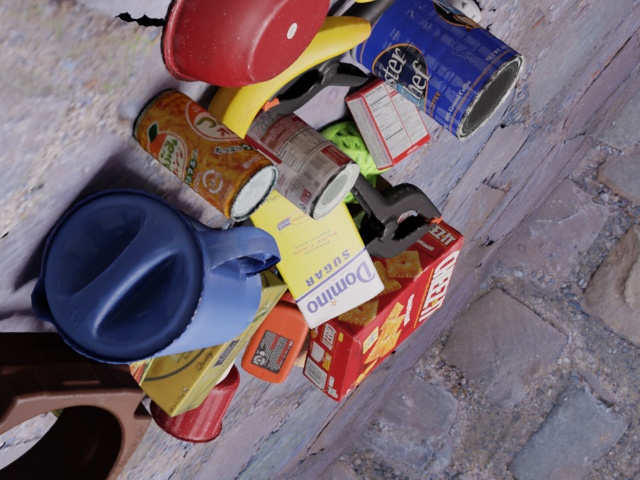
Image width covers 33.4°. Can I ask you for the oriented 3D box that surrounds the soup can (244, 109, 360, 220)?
[{"bbox_3d":[-0.022,-0.074,0.986,0.068,0.102,0.068,-46,164,-18],"label":"soup can"}]

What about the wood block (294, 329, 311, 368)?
[{"bbox_3d":[0.008,0.062,1.420,0.206,0.090,0.090,-50,164,0],"label":"wood block"}]

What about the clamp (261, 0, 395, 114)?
[{"bbox_3d":[0.000,-0.157,0.976,0.171,0.039,0.120,-36,153,-26],"label":"clamp"}]

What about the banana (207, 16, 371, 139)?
[{"bbox_3d":[-0.040,-0.126,0.890,0.197,0.069,0.037,-52,-161,-8],"label":"banana"}]

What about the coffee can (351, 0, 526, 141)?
[{"bbox_3d":[0.116,-0.180,1.054,0.102,0.140,0.103,-45,164,-17],"label":"coffee can"}]

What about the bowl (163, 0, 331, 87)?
[{"bbox_3d":[-0.041,-0.170,0.796,0.162,0.055,0.162,-46,165,-17],"label":"bowl"}]

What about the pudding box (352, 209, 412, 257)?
[{"bbox_3d":[0.060,-0.003,1.299,0.113,0.039,0.090,-32,153,-40],"label":"pudding box"}]

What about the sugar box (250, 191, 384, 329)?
[{"bbox_3d":[-0.007,0.001,1.094,0.093,0.048,0.176,-28,122,0],"label":"sugar box"}]

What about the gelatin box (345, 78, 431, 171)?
[{"bbox_3d":[0.074,-0.131,1.160,0.030,0.089,0.073,-14,-162,47],"label":"gelatin box"}]

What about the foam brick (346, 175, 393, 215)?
[{"bbox_3d":[0.042,-0.049,1.325,0.078,0.051,0.053,-37,161,-38],"label":"foam brick"}]

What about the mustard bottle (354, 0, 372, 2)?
[{"bbox_3d":[0.064,-0.281,0.826,0.096,0.058,0.192,-41,163,-33],"label":"mustard bottle"}]

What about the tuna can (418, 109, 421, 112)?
[{"bbox_3d":[0.120,-0.191,1.243,0.086,0.034,0.086,-45,164,-17],"label":"tuna can"}]

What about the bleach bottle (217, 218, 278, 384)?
[{"bbox_3d":[-0.094,0.052,1.164,0.102,0.068,0.251,-24,148,-58],"label":"bleach bottle"}]

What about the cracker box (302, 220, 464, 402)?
[{"bbox_3d":[0.079,0.084,1.328,0.213,0.072,0.164,-39,157,-29],"label":"cracker box"}]

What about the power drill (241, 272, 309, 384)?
[{"bbox_3d":[-0.034,0.067,1.258,0.187,0.057,0.185,-73,-175,-64],"label":"power drill"}]

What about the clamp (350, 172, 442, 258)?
[{"bbox_3d":[0.060,-0.009,1.201,0.209,0.036,0.165,-2,122,-50],"label":"clamp"}]

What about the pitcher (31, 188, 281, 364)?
[{"bbox_3d":[-0.118,0.035,0.912,0.145,0.149,0.242,-63,168,1],"label":"pitcher"}]

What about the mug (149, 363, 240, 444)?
[{"bbox_3d":[-0.145,0.175,1.279,0.117,0.093,0.082,-88,-158,-62],"label":"mug"}]

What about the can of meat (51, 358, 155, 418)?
[{"bbox_3d":[-0.206,0.121,1.019,0.083,0.057,0.102,-31,156,-56],"label":"can of meat"}]
